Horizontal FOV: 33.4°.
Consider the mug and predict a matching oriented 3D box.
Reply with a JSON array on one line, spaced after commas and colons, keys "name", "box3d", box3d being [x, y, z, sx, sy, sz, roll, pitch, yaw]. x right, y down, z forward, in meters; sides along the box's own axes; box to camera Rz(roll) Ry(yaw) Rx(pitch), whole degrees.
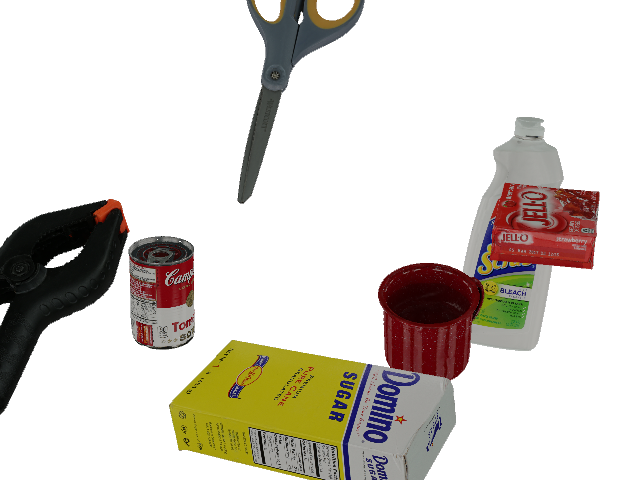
[{"name": "mug", "box3d": [0.110, 0.076, 1.011, 0.117, 0.081, 0.093, -29, 44, -30]}]

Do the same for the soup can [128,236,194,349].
[{"name": "soup can", "box3d": [-0.167, 0.055, 1.126, 0.068, 0.102, 0.068, 2, 24, -1]}]

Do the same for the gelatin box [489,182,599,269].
[{"name": "gelatin box", "box3d": [0.167, -0.012, 0.789, 0.073, 0.030, 0.089, 6, 26, 14]}]

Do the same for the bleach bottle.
[{"name": "bleach bottle", "box3d": [0.205, -0.010, 1.163, 0.103, 0.251, 0.068, 9, 18, 16]}]

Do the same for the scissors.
[{"name": "scissors", "box3d": [-0.013, -0.122, 0.761, 0.096, 0.202, 0.016, -1, -17, -4]}]

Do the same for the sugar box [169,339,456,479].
[{"name": "sugar box", "box3d": [-0.005, 0.119, 0.734, 0.176, 0.048, 0.093, 4, 28, 26]}]

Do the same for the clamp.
[{"name": "clamp", "box3d": [-0.199, 0.029, 0.682, 0.120, 0.039, 0.171, 28, 53, 18]}]
